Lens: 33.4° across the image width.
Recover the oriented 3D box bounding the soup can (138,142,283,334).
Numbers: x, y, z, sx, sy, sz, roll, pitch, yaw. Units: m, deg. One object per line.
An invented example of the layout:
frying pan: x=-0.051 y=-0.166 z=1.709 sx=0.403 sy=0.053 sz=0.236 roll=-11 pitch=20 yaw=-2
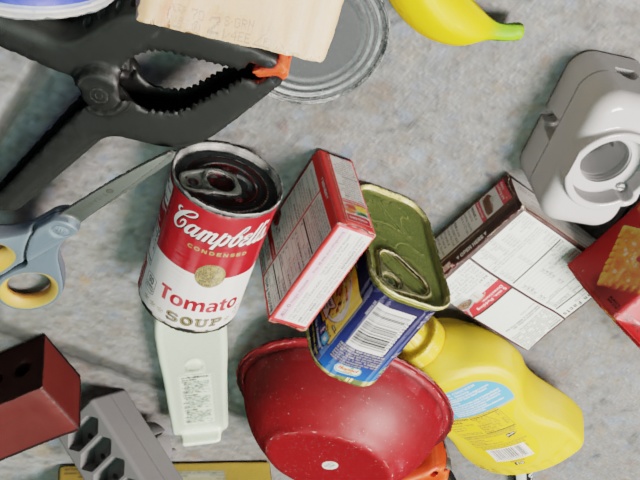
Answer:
soup can: x=-0.070 y=0.000 z=0.657 sx=0.068 sy=0.068 sz=0.102 roll=9 pitch=129 yaw=-18

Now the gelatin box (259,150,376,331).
gelatin box: x=-0.004 y=0.001 z=0.666 sx=0.030 sy=0.073 sz=0.089 roll=18 pitch=125 yaw=-25

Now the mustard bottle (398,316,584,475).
mustard bottle: x=0.110 y=0.108 z=0.788 sx=0.096 sy=0.058 sz=0.191 roll=-20 pitch=134 yaw=34

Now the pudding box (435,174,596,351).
pudding box: x=0.136 y=0.018 z=0.731 sx=0.113 sy=0.039 sz=0.090 roll=30 pitch=117 yaw=-34

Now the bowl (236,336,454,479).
bowl: x=0.012 y=0.136 z=0.760 sx=0.162 sy=0.055 sz=0.162 roll=11 pitch=143 yaw=8

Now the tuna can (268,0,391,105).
tuna can: x=-0.006 y=-0.119 z=0.588 sx=0.086 sy=0.034 sz=0.086 roll=-5 pitch=131 yaw=-6

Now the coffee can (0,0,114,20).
coffee can: x=-0.128 y=-0.183 z=0.464 sx=0.102 sy=0.103 sz=0.140 roll=5 pitch=129 yaw=-15

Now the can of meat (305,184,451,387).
can of meat: x=0.031 y=0.030 z=0.680 sx=0.057 sy=0.102 sz=0.084 roll=19 pitch=127 yaw=-24

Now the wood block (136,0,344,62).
wood block: x=-0.016 y=-0.195 z=0.459 sx=0.090 sy=0.091 sz=0.206 roll=10 pitch=118 yaw=-15

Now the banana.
banana: x=0.053 y=-0.172 z=0.555 sx=0.069 sy=0.037 sz=0.197 roll=-34 pitch=133 yaw=-9

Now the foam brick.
foam brick: x=-0.211 y=0.111 z=0.737 sx=0.078 sy=0.053 sz=0.051 roll=-23 pitch=131 yaw=8

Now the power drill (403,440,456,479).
power drill: x=0.063 y=0.236 z=0.896 sx=0.184 sy=0.057 sz=0.187 roll=-22 pitch=133 yaw=6

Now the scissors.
scissors: x=-0.150 y=0.001 z=0.649 sx=0.202 sy=0.016 sz=0.096 roll=-16 pitch=144 yaw=20

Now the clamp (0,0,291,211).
clamp: x=-0.118 y=-0.080 z=0.579 sx=0.210 sy=0.036 sz=0.164 roll=1 pitch=135 yaw=7

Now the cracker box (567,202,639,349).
cracker box: x=0.296 y=0.005 z=0.704 sx=0.214 sy=0.072 sz=0.164 roll=-42 pitch=126 yaw=10

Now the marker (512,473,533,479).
marker: x=0.172 y=0.198 z=0.906 sx=0.020 sy=0.020 sz=0.121 roll=-12 pitch=132 yaw=0
